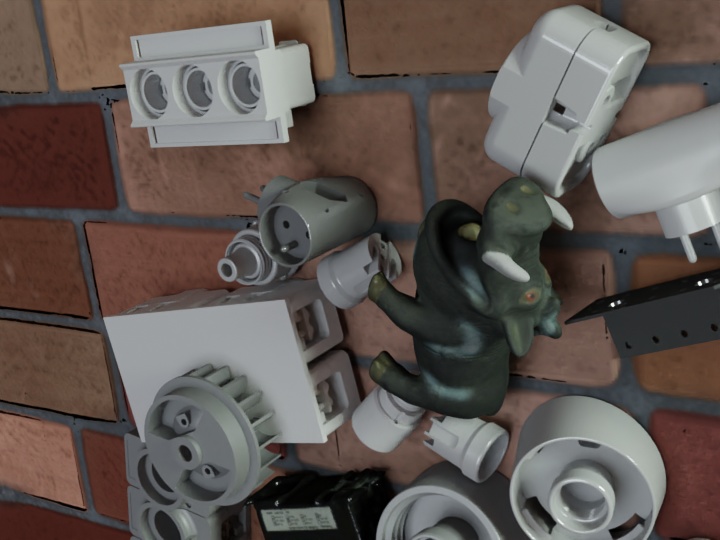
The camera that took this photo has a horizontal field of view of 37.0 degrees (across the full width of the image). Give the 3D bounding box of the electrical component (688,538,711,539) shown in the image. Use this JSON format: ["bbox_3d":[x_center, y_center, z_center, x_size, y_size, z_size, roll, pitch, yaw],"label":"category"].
[{"bbox_3d":[0.204,0.195,0.656,0.066,0.055,0.048,37,124,18],"label":"electrical component"}]

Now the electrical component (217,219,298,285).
[{"bbox_3d":[-0.076,-0.009,0.770,0.048,0.062,0.048,13,114,30],"label":"electrical component"}]

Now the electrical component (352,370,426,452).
[{"bbox_3d":[0.027,0.094,0.751,0.040,0.040,0.078,47,127,11],"label":"electrical component"}]

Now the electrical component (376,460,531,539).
[{"bbox_3d":[0.062,0.190,0.738,0.108,0.060,0.108,5,99,31],"label":"electrical component"}]

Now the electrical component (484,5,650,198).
[{"bbox_3d":[0.113,-0.098,0.611,0.059,0.054,0.095,34,123,20],"label":"electrical component"}]

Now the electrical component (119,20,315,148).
[{"bbox_3d":[-0.096,-0.127,0.739,0.121,0.063,0.078,3,109,34],"label":"electrical component"}]

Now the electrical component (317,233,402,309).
[{"bbox_3d":[0.000,0.000,0.736,0.046,0.040,0.040,-30,89,33],"label":"electrical component"}]

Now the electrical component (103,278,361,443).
[{"bbox_3d":[-0.096,0.070,0.814,0.186,0.060,0.105,-6,104,36],"label":"electrical component"}]

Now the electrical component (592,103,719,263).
[{"bbox_3d":[0.179,-0.043,0.592,0.077,0.043,0.079,-19,96,38],"label":"electrical component"}]

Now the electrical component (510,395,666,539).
[{"bbox_3d":[0.144,0.134,0.686,0.099,0.064,0.099,7,111,18],"label":"electrical component"}]

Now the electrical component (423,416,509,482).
[{"bbox_3d":[0.071,0.116,0.729,0.046,0.040,0.040,28,121,29],"label":"electrical component"}]

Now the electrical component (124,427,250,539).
[{"bbox_3d":[-0.145,0.204,0.898,0.089,0.062,0.150,15,115,30],"label":"electrical component"}]

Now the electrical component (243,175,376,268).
[{"bbox_3d":[-0.042,-0.040,0.725,0.079,0.077,0.043,25,120,26],"label":"electrical component"}]
